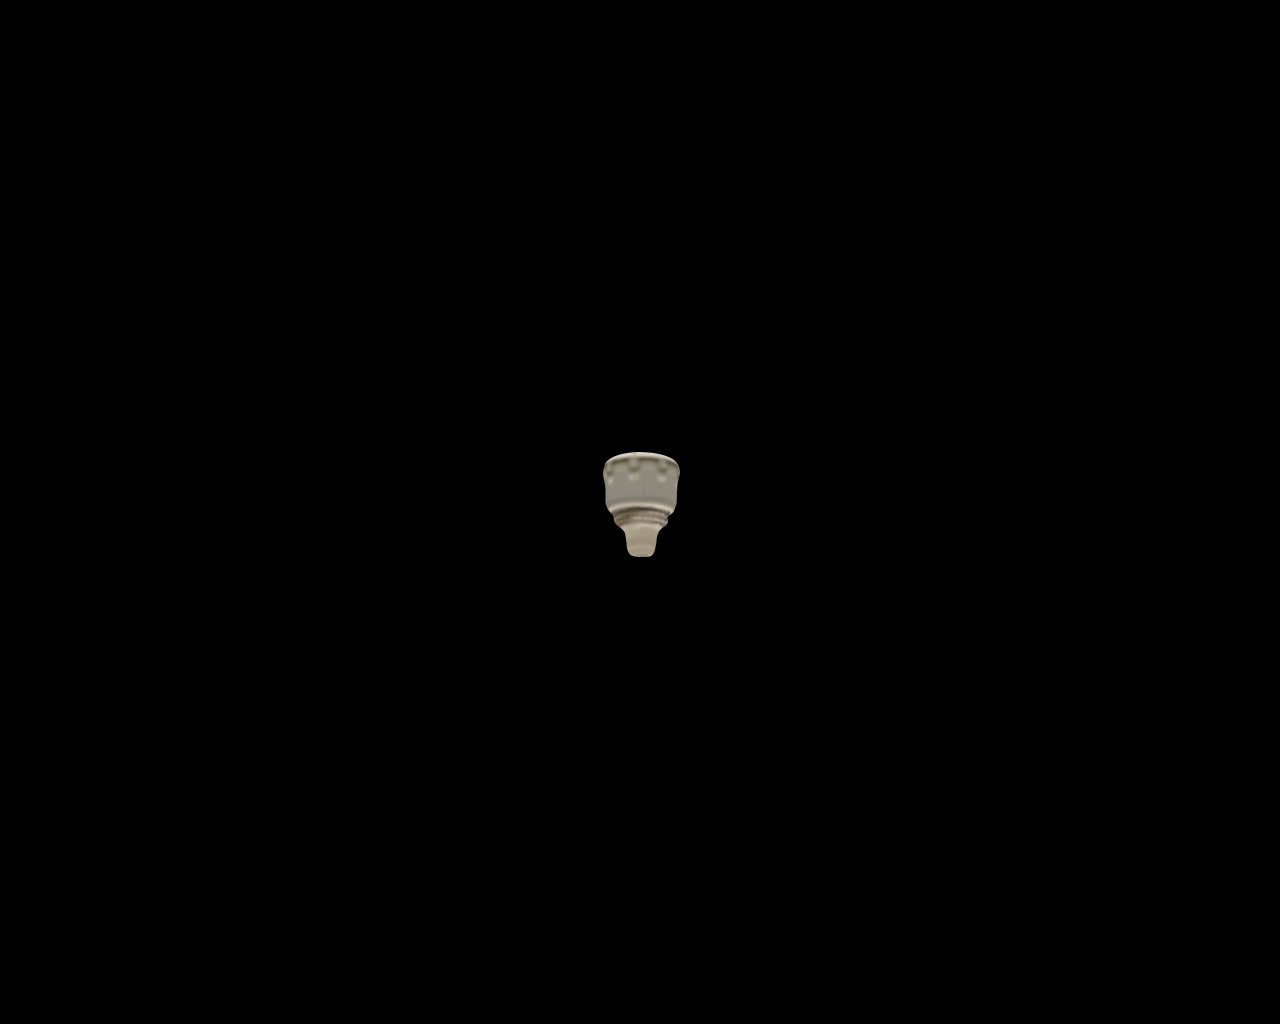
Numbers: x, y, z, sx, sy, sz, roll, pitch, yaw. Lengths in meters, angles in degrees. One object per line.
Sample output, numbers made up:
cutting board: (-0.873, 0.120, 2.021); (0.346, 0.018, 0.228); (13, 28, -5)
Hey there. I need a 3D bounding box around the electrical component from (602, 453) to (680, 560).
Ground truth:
electrical component: (0.001, -0.003, 0.650); (0.048, 0.062, 0.048); (0, -14, 0)
